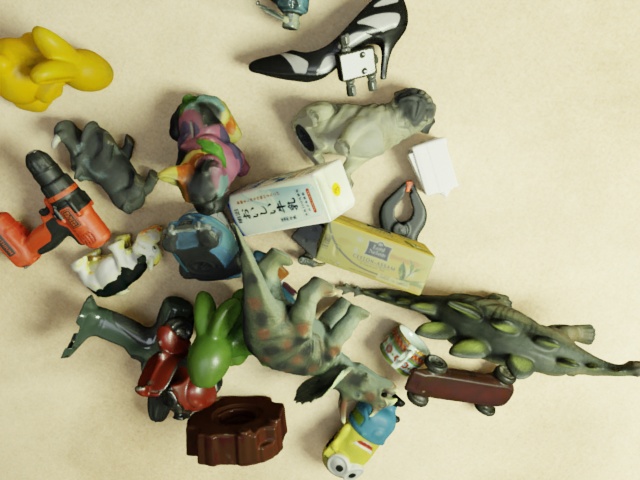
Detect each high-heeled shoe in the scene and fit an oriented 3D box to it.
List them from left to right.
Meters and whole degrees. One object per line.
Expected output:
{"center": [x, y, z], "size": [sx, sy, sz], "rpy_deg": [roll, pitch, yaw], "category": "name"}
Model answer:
{"center": [0.013, -0.323, 0.838], "size": [0.249, 0.086, 0.145], "rpy_deg": [1, 98, -1], "category": "high-heeled shoe"}

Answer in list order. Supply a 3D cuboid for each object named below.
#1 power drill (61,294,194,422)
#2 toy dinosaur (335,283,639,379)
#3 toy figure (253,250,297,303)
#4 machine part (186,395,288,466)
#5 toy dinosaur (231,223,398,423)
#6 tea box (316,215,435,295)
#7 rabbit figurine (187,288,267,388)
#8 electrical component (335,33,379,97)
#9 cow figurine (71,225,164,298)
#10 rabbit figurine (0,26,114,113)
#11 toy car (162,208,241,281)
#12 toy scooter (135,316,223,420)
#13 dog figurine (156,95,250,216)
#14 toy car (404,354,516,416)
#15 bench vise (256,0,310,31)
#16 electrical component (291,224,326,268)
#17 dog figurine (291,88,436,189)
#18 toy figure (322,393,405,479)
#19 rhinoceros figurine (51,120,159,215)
{"center": [-0.331, 0.195, 0.934], "size": [0.207, 0.086, 0.232], "rpy_deg": [21, 97, -10], "category": "power drill"}
{"center": [0.249, 0.132, 0.834], "size": [0.472, 0.198, 0.105], "rpy_deg": [11, 89, 36], "category": "toy dinosaur"}
{"center": [-0.073, 0.085, 0.924], "size": [0.064, 0.058, 0.154], "rpy_deg": [-27, 91, -1], "category": "toy figure"}
{"center": [-0.140, 0.317, 0.912], "size": [0.179, 0.179, 0.056], "rpy_deg": [-3, 96, 5], "category": "machine part"}
{"center": [-0.039, 0.145, 0.828], "size": [0.404, 0.131, 0.192], "rpy_deg": [37, 81, -33], "category": "toy dinosaur"}
{"center": [0.083, 0.018, 0.836], "size": [0.170, 0.098, 0.068], "rpy_deg": [18, 102, -4], "category": "tea box"}
{"center": [-0.144, 0.160, 0.861], "size": [0.121, 0.170, 0.158], "rpy_deg": [4, 113, 26], "category": "rabbit figurine"}
{"center": [0.057, -0.265, 0.805], "size": [0.063, 0.021, 0.093], "rpy_deg": [-18, 119, -11], "category": "electrical component"}
{"center": [-0.333, 0.041, 0.931], "size": [0.167, 0.068, 0.098], "rpy_deg": [-23, 102, 11], "category": "cow figurine"}
{"center": [-0.425, -0.280, 0.859], "size": [0.173, 0.162, 0.121], "rpy_deg": [1, 87, -13], "category": "rabbit figurine"}
{"center": [-0.191, -0.002, 0.891], "size": [0.109, 0.161, 0.103], "rpy_deg": [-8, 55, 12], "category": "toy car"}
{"center": [-0.235, 0.227, 0.875], "size": [0.075, 0.135, 0.183], "rpy_deg": [-2, 123, 28], "category": "toy scooter"}
{"center": [-0.182, -0.135, 0.815], "size": [0.108, 0.219, 0.191], "rpy_deg": [-16, 99, 4], "category": "dog figurine"}
{"center": [0.235, 0.241, 0.902], "size": [0.202, 0.053, 0.089], "rpy_deg": [12, 118, -16], "category": "toy car"}
{"center": [0.017, -0.421, 0.795], "size": [0.241, 0.129, 0.223], "rpy_deg": [10, 89, 16], "category": "bench vise"}
{"center": [-0.003, -0.002, 0.908], "size": [0.102, 0.045, 0.078], "rpy_deg": [-43, 95, 10], "category": "electrical component"}
{"center": [0.068, -0.194, 0.861], "size": [0.190, 0.121, 0.172], "rpy_deg": [-38, 69, -18], "category": "dog figurine"}
{"center": [0.075, 0.337, 0.941], "size": [0.082, 0.089, 0.180], "rpy_deg": [34, 92, 12], "category": "toy figure"}
{"center": [-0.365, -0.130, 0.909], "size": [0.112, 0.073, 0.190], "rpy_deg": [-40, 96, 20], "category": "rhinoceros figurine"}
